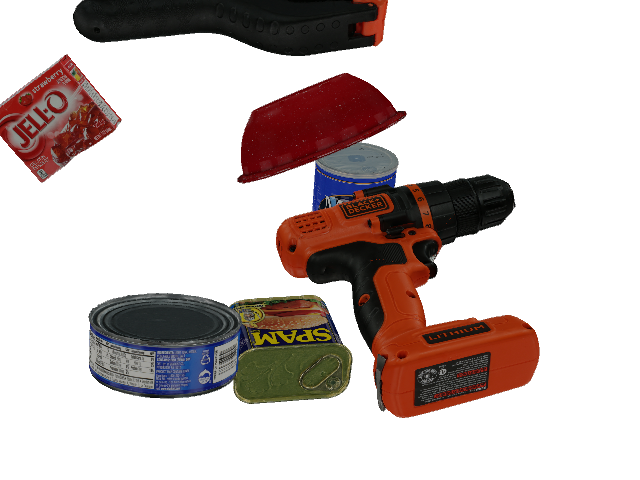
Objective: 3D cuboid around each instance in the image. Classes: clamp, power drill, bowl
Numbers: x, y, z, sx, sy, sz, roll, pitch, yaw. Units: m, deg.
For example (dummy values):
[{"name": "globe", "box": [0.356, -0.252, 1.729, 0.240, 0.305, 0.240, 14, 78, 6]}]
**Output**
[{"name": "clamp", "box": [-0.051, -0.135, 0.608, 0.171, 0.120, 0.039, 16, -40, 15]}, {"name": "power drill", "box": [0.078, 0.028, 0.741, 0.184, 0.057, 0.188, -15, 39, -10]}, {"name": "bowl", "box": [-0.009, -0.106, 0.944, 0.162, 0.055, 0.162, -22, 9, 4]}]

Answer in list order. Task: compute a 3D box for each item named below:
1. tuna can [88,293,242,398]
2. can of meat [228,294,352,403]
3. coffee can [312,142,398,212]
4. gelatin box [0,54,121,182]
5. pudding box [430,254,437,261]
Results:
[{"name": "tuna can", "box": [-0.088, 0.059, 0.605, 0.086, 0.034, 0.086, 4, 14, -1]}, {"name": "can of meat", "box": [-0.032, 0.092, 0.934, 0.102, 0.057, 0.084, -2, 30, -14]}, {"name": "coffee can", "box": [0.040, -0.040, 1.339, 0.103, 0.140, 0.103, 3, 27, -2]}, {"name": "gelatin box", "box": [-0.228, -0.103, 0.912, 0.089, 0.073, 0.030, -32, 20, 17]}, {"name": "pudding box", "box": [0.075, -0.007, 1.101, 0.113, 0.039, 0.090, -8, -31, -20]}]
